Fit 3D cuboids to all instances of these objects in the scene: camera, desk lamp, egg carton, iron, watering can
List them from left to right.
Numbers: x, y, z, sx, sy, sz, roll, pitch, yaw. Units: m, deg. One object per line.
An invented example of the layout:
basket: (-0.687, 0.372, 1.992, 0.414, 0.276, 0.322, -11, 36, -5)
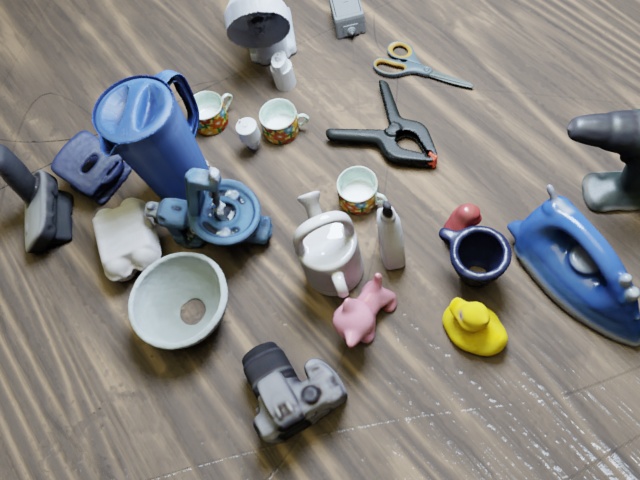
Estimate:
egg carton: (-0.343, -0.002, 1.025, 0.107, 0.069, 0.150, -23, 64, -2)
desk lamp: (-0.118, -0.442, 1.116, 0.118, 0.214, 0.203, -11, 64, 4)
camera: (-0.051, 0.213, 0.861, 0.143, 0.101, 0.136, -31, 64, -6)
watering can: (0.006, 0.004, 0.898, 0.101, 0.194, 0.172, -39, 65, -10)
iron: (0.401, 0.034, 0.851, 0.119, 0.142, 0.257, -32, 64, -6)

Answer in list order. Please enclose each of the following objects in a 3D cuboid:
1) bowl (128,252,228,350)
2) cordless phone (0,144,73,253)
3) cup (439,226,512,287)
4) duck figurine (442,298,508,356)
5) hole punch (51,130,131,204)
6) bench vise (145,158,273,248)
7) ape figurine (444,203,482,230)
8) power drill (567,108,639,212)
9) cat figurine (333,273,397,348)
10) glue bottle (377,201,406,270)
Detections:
bowl: (-0.225, 0.109, 0.952, 0.167, 0.075, 0.167, -3, 65, 7)
cordless phone: (-0.529, -0.073, 1.023, 0.094, 0.185, 0.147, -18, 64, 1)
cup: (0.237, 0.030, 0.905, 0.117, 0.095, 0.092, 32, 74, 21)
duck figurine: (0.236, 0.125, 0.865, 0.104, 0.086, 0.077, 36, 75, 22)
hole punch: (-0.433, -0.140, 1.092, 0.101, 0.091, 0.109, 27, 72, 19)
bench vise: (-0.197, -0.047, 0.939, 0.207, 0.220, 0.121, -13, 64, 3)
ape figurine: (0.239, -0.028, 0.933, 0.076, 0.092, 0.078, -4, 65, 7)
power drill: (0.476, -0.124, 0.876, 0.229, 0.209, 0.075, -3, 65, 8)
cat figurine: (0.064, 0.108, 0.883, 0.067, 0.118, 0.128, 28, 72, 20)
glue bottle: (0.109, -0.017, 0.903, 0.037, 0.173, 0.078, -14, 64, 2)
